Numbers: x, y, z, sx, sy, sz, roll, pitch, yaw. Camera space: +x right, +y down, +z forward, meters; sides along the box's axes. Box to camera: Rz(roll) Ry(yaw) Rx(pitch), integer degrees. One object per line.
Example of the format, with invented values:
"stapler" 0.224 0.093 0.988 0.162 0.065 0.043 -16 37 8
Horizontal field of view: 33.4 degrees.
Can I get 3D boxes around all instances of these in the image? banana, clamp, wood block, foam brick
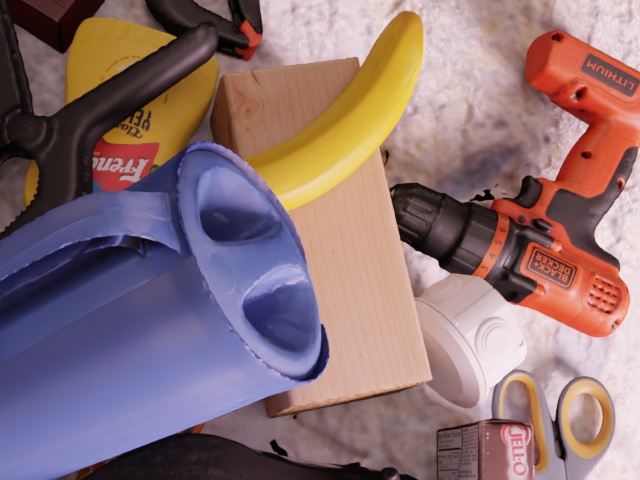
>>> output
"banana" -0.002 -0.066 0.628 0.197 0.037 0.069 -33 86 -17
"clamp" -0.177 -0.070 0.638 0.164 0.036 0.210 27 84 10
"wood block" -0.005 0.001 0.678 0.090 0.090 0.206 -10 78 -13
"clamp" -0.094 -0.203 0.736 0.171 0.039 0.120 42 78 -5
"foam brick" -0.188 -0.171 0.702 0.078 0.051 0.053 34 74 -2

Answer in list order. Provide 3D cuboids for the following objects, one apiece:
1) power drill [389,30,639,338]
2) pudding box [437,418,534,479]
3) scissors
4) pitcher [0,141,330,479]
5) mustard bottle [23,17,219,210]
"power drill" 0.150 -0.047 0.739 0.184 0.057 0.187 27 76 -8
"pudding box" 0.101 0.170 0.659 0.039 0.090 0.113 6 77 -9
"scissors" 0.173 0.179 0.710 0.096 0.016 0.202 -17 84 -16
"pitcher" -0.131 0.054 0.564 0.243 0.145 0.149 -27 107 20
"mustard bottle" -0.134 -0.041 0.679 0.096 0.058 0.191 17 75 -7
